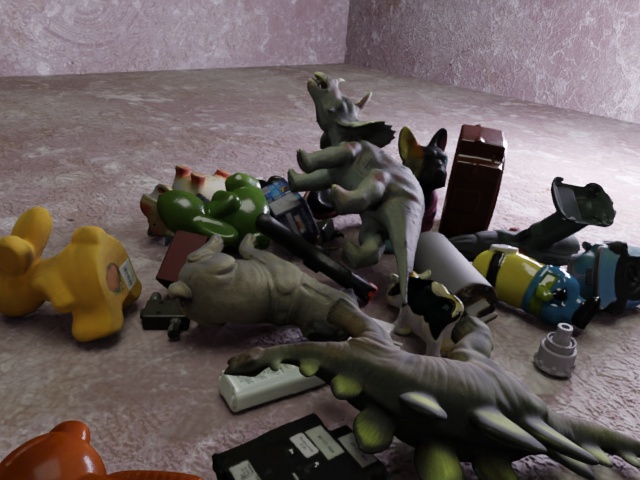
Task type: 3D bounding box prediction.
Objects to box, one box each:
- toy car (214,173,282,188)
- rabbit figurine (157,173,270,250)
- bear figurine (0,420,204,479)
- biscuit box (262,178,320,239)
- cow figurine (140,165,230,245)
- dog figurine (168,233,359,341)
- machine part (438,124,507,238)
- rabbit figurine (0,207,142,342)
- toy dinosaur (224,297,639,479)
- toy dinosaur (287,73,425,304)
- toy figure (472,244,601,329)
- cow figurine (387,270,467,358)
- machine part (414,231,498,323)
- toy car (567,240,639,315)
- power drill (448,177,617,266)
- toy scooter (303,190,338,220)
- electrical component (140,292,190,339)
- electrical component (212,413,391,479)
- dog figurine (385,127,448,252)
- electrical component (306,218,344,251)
[{"bbox_3d":[-0.149,-0.096,1.085,0.202,0.056,0.073,4,31,1],"label":"toy car"},{"bbox_3d":[-0.174,-0.024,0.859,0.170,0.121,0.159,6,43,-32],"label":"rabbit figurine"},{"bbox_3d":[-0.161,0.215,0.380,0.196,0.131,0.120,-1,17,34],"label":"bear figurine"},{"bbox_3d":[-0.061,-0.054,0.950,0.059,0.062,0.203,-26,22,-5],"label":"biscuit box"},{"bbox_3d":[-0.230,-0.062,0.946,0.086,0.127,0.195,22,16,32],"label":"cow figurine"},{"bbox_3d":[-0.064,0.077,0.651,0.191,0.121,0.172,23,32,31],"label":"dog figurine"},{"bbox_3d":[0.282,-0.102,0.998,0.087,0.200,0.201,11,25,10],"label":"machine part"},{"bbox_3d":[-0.333,0.049,0.660,0.173,0.162,0.122,-9,36,11],"label":"rabbit figurine"},{"bbox_3d":[0.144,0.160,0.510,0.471,0.105,0.199,11,20,-13],"label":"toy dinosaur"},{"bbox_3d":[0.080,-0.080,0.799,0.192,0.131,0.405,-22,57,-19],"label":"toy dinosaur"},{"bbox_3d":[0.304,0.068,0.780,0.089,0.082,0.180,-37,49,-22],"label":"toy figure"},{"bbox_3d":[0.132,0.082,0.701,0.068,0.098,0.167,-9,28,-15],"label":"cow figurine"},{"bbox_3d":[0.187,0.055,0.794,0.079,0.079,0.243,-1,27,-12],"label":"machine part"},{"bbox_3d":[0.437,0.051,0.821,0.161,0.109,0.103,-2,5,-33],"label":"toy car"},{"bbox_3d":[0.337,-0.012,0.850,0.232,0.207,0.086,6,57,-15],"label":"power drill"},{"bbox_3d":[0.031,-0.088,1.030,0.184,0.075,0.135,-32,0,-27],"label":"toy scooter"},{"bbox_3d":[-0.201,0.096,0.700,0.063,0.021,0.094,1,26,-8],"label":"electrical component"},{"bbox_3d":[-0.009,0.211,0.448,0.134,0.058,0.115,-10,30,-30],"label":"electrical component"},{"bbox_3d":[0.154,-0.098,0.950,0.108,0.219,0.192,1,26,-16],"label":"dog figurine"},{"bbox_3d":[-0.002,-0.003,0.928,0.078,0.045,0.102,-19,16,18],"label":"electrical component"}]
